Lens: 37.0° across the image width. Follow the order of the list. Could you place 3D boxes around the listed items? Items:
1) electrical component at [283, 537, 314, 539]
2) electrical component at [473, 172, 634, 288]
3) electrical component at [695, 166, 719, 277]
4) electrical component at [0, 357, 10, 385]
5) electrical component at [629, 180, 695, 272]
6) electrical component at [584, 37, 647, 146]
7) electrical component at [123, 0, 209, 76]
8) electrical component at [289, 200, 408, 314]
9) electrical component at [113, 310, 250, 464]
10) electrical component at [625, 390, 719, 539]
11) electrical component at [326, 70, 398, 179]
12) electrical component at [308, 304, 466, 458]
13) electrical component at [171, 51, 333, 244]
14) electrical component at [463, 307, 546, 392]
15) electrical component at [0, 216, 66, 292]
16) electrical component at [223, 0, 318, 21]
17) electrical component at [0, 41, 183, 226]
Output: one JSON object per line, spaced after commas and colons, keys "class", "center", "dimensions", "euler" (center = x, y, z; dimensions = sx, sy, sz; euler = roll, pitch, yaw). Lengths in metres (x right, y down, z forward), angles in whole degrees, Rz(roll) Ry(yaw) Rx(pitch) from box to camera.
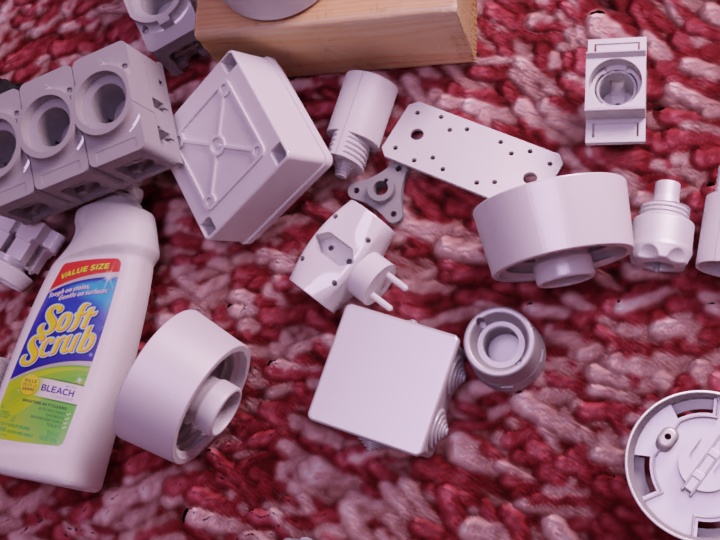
{"class": "electrical component", "center": [-0.035, 0.258, 0.738], "dimensions": [0.109, 0.056, 0.108], "euler": [35, 86, 22]}
{"class": "electrical component", "center": [0.137, -0.021, 0.745], "dimensions": [0.108, 0.108, 0.060], "euler": [-12, 77, 12]}
{"class": "electrical component", "center": [0.261, -0.038, 0.746], "dimensions": [0.043, 0.043, 0.081], "euler": [9, 77, 18]}
{"class": "electrical component", "center": [-0.300, 0.088, 0.868], "dimensions": [0.040, 0.046, 0.040], "euler": [-4, 73, 15]}
{"class": "electrical component", "center": [0.214, -0.032, 0.757], "dimensions": [0.043, 0.043, 0.062], "euler": [6, 75, 18]}
{"class": "electrical component", "center": [0.187, -0.124, 0.780], "dimensions": [0.042, 0.064, 0.081], "euler": [1, 74, 17]}
{"class": "electrical component", "center": [-0.164, -0.221, 0.913], "dimensions": [0.050, 0.056, 0.089], "euler": [-27, 69, 7]}
{"class": "electrical component", "center": [0.000, 0.000, 0.809], "dimensions": [0.079, 0.043, 0.077], "euler": [37, 87, 22]}
{"class": "electrical component", "center": [-0.122, 0.090, 0.787], "dimensions": [0.060, 0.108, 0.108], "euler": [27, 83, 15]}
{"class": "electrical component", "center": [0.223, 0.128, 0.697], "dimensions": [0.099, 0.064, 0.099], "euler": [-4, 73, 15]}
{"class": "electrical component", "center": [-0.003, -0.110, 0.842], "dimensions": [0.043, 0.043, 0.081], "euler": [15, 79, 19]}
{"class": "electrical component", "center": [0.022, 0.082, 0.776], "dimensions": [0.100, 0.048, 0.099], "euler": [16, 80, 20]}
{"class": "electrical component", "center": [-0.091, -0.094, 0.834], "dimensions": [0.109, 0.056, 0.108], "euler": [-42, 65, 30]}
{"class": "electrical component", "center": [0.102, 0.055, 0.762], "dimensions": [0.055, 0.047, 0.055], "euler": [-4, 73, 15]}
{"class": "electrical component", "center": [-0.285, -0.016, 0.895], "dimensions": [0.066, 0.048, 0.055], "euler": [24, 75, 21]}
{"class": "electrical component", "center": [-0.071, -0.247, 0.794], "dimensions": [0.108, 0.060, 0.108], "euler": [-4, 74, 15]}
{"class": "electrical component", "center": [-0.225, -0.105, 0.835], "dimensions": [0.150, 0.062, 0.089], "euler": [-19, 74, 18]}
